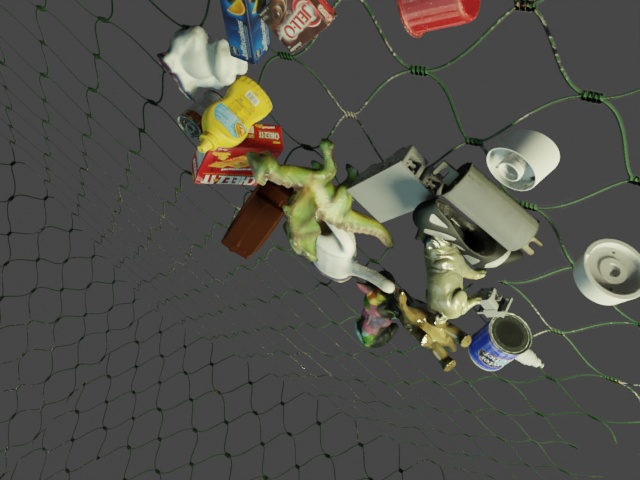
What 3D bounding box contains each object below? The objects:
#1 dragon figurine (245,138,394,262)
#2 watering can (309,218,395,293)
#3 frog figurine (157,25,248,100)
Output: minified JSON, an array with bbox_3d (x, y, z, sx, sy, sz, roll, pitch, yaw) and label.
[{"bbox_3d":[0.003,-0.056,1.107,0.406,0.248,0.121,47,144,-17],"label":"dragon figurine"},{"bbox_3d":[0.053,0.037,1.281,0.352,0.105,0.219,50,161,25],"label":"watering can"},{"bbox_3d":[-0.226,-0.372,1.048,0.159,0.125,0.135,-18,121,13],"label":"frog figurine"}]
